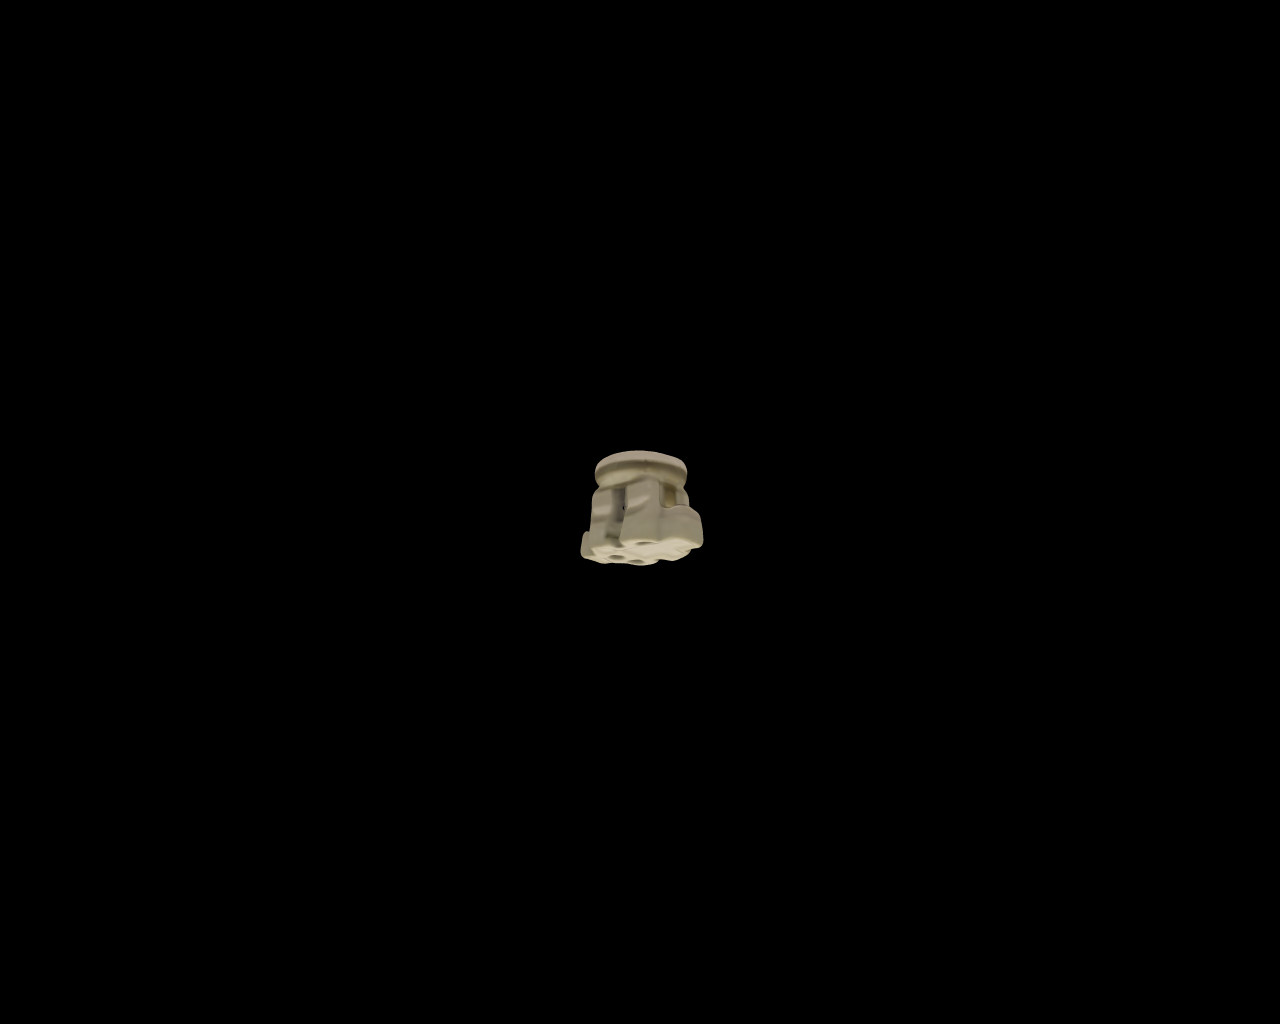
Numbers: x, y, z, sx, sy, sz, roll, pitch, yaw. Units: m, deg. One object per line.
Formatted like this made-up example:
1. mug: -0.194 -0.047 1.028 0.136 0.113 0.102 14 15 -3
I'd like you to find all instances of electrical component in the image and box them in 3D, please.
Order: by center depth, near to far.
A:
1. electrical component: 0.001 -0.003 0.650 0.078 0.057 0.058 -13 -22 36
